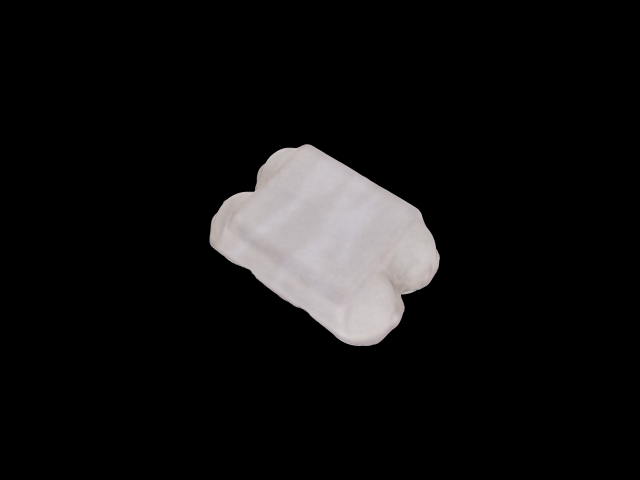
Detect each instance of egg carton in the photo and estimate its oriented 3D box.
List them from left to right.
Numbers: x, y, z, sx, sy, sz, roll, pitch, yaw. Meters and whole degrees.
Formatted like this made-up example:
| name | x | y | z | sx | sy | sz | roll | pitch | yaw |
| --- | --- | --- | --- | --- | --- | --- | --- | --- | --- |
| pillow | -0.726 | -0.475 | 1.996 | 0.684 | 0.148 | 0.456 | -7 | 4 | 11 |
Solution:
| name | x | y | z | sx | sy | sz | roll | pitch | yaw |
| --- | --- | --- | --- | --- | --- | --- | --- | --- | --- |
| egg carton | 0.004 | 0.001 | 0.400 | 0.150 | 0.069 | 0.107 | 32 | 64 | 18 |
